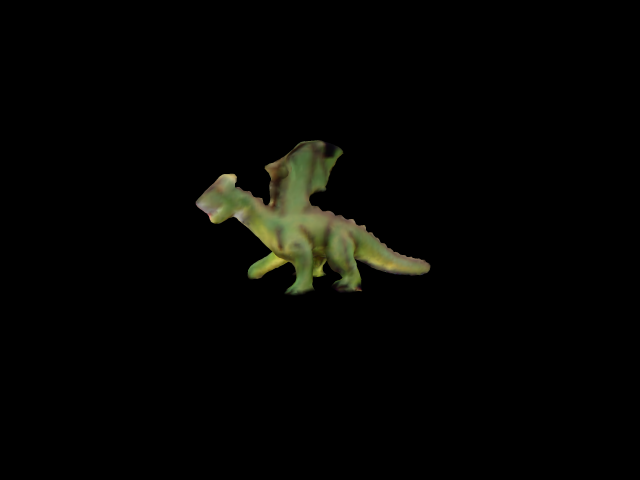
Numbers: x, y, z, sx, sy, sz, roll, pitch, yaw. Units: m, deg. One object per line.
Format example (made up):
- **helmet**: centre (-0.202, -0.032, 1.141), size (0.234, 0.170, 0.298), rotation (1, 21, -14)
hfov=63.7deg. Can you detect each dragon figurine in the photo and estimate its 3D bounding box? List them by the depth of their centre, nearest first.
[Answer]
- **dragon figurine**: centre (0.003, -0.043, 0.850), size (0.411, 0.241, 0.123), rotation (-4, 8, -22)
